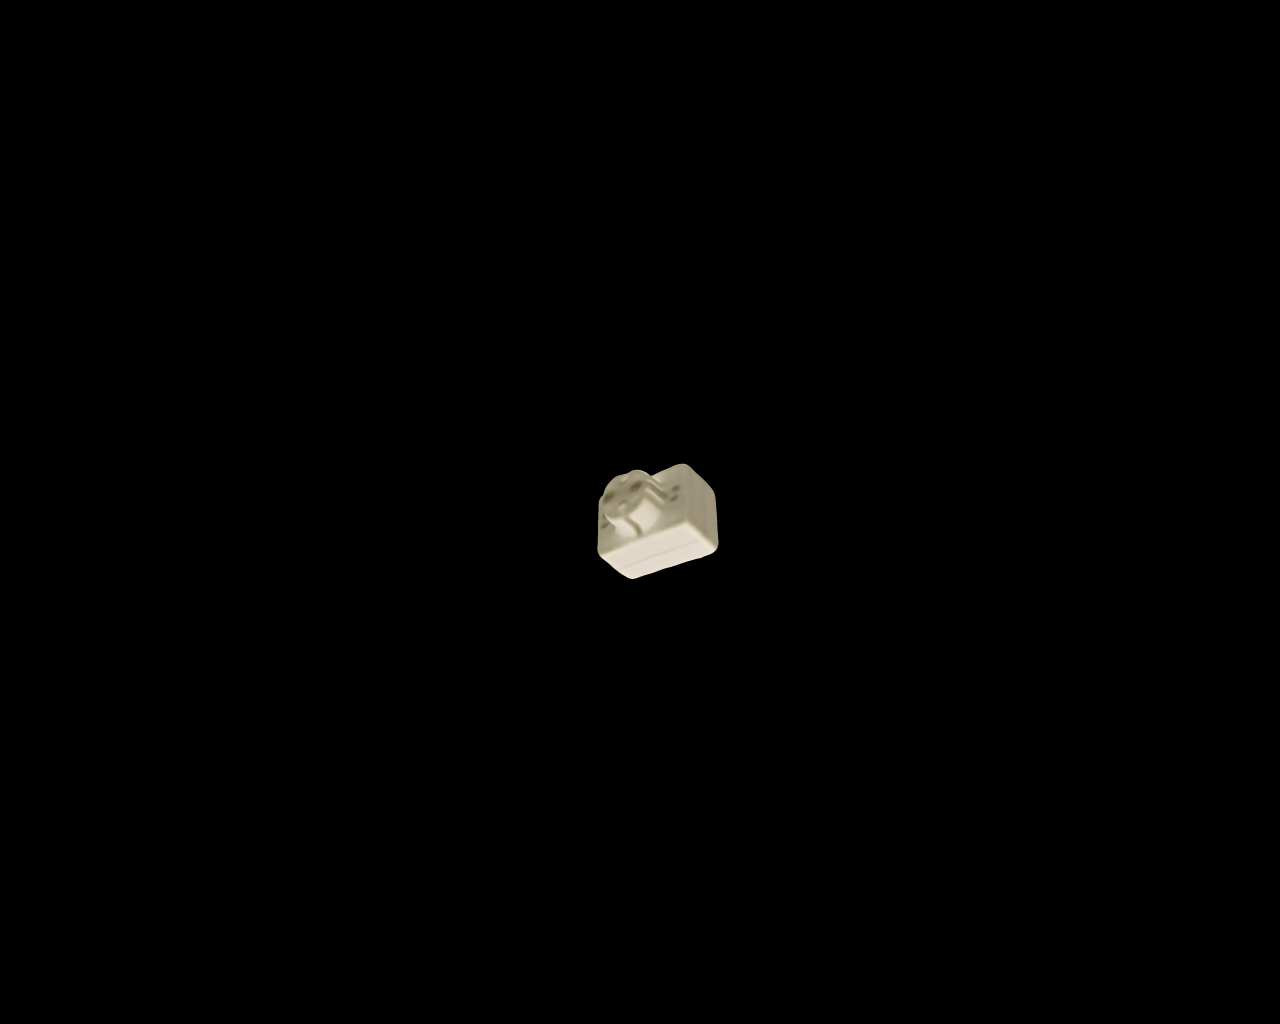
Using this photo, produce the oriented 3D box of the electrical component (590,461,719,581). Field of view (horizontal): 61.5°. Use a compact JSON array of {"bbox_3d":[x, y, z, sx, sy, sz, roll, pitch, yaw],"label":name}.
[{"bbox_3d":[0.001,-0.003,0.650,0.065,0.047,0.076,-21,-40,26],"label":"electrical component"}]
